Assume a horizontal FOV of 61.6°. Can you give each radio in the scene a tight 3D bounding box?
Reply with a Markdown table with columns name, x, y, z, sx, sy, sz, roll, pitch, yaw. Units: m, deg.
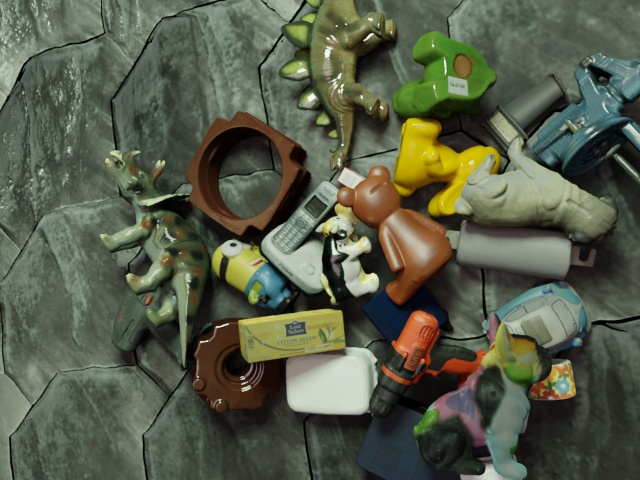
| name | x | y | z | sx | sy | sz | roll | pitch | yaw |
| --- | --- | --- | --- | --- | --- | --- | --- | --- | --- |
| radio | 0.189 | 0.357 | 0.902 | 0.230 | 0.073 | 0.131 | 20 | 93 | 15 |

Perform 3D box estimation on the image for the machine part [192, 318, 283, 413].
| name | x | y | z | sx | sy | sz | roll | pitch | yaw |
| --- | --- | --- | --- | --- | --- | --- | --- | --- | --- |
| machine part | -0.150 | 0.227 | 0.983 | 0.179 | 0.056 | 0.179 | 0 | 89 | -13 |

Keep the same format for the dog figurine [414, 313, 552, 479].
| name | x | y | z | sx | sy | sz | roll | pitch | yaw |
| --- | --- | --- | --- | --- | --- | --- | --- | --- | --- |
| dog figurine | 0.237 | 0.220 | 0.790 | 0.192 | 0.108 | 0.219 | 2 | 91 | 11 |

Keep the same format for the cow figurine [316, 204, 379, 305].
| name | x | y | z | sx | sy | sz | roll | pitch | yaw |
| --- | --- | --- | --- | --- | --- | --- | --- | --- | --- |
| cow figurine | 0.034 | 0.021 | 0.911 | 0.098 | 0.068 | 0.167 | -17 | 97 | -22 |

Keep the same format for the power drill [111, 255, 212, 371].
| name | x | y | z | sx | sy | sz | roll | pitch | yaw |
| --- | --- | --- | --- | --- | --- | --- | --- | --- | --- |
| power drill | -0.301 | 0.141 | 1.057 | 0.207 | 0.086 | 0.232 | 31 | 93 | 11 |

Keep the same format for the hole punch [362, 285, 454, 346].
| name | x | y | z | sx | sy | sz | roll | pitch | yaw |
| --- | --- | --- | --- | --- | --- | --- | --- | --- | --- |
| hole punch | 0.144 | 0.126 | 0.916 | 0.116 | 0.092 | 0.142 | -42 | 74 | 8 |

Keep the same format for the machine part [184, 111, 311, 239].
| name | x | y | z | sx | sy | sz | roll | pitch | yaw |
| --- | --- | --- | --- | --- | --- | --- | --- | --- | --- |
| machine part | -0.134 | -0.120 | 1.009 | 0.202 | 0.087 | 0.201 | 33 | 99 | 14 |

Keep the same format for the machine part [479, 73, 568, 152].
| name | x | y | z | sx | sy | sz | roll | pitch | yaw |
| --- | --- | --- | --- | --- | --- | --- | --- | --- | --- |
| machine part | 0.341 | -0.215 | 0.889 | 0.139 | 0.039 | 0.084 | -43 | 69 | 14 |

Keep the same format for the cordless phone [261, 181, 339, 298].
| name | x | y | z | sx | sy | sz | roll | pitch | yaw |
| --- | --- | --- | --- | --- | --- | --- | --- | --- | --- |
| cordless phone | -0.002 | -0.003 | 0.967 | 0.147 | 0.088 | 0.184 | 41 | 96 | 14 |

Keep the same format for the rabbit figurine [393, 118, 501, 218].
| name | x | y | z | sx | sy | sz | roll | pitch | yaw |
| --- | --- | --- | --- | --- | --- | --- | --- | --- | --- |
| rabbit figurine | 0.212 | -0.119 | 0.889 | 0.173 | 0.122 | 0.162 | 6 | 88 | -2 |

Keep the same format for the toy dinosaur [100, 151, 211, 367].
| name | x | y | z | sx | sy | sz | roll | pitch | yaw |
| --- | --- | --- | --- | --- | --- | --- | --- | --- | --- |
| toy dinosaur | -0.279 | 0.022 | 1.001 | 0.192 | 0.131 | 0.405 | -32 | 77 | -17 |

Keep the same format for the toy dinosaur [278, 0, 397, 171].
| name | x | y | z | sx | sy | sz | roll | pitch | yaw |
| --- | --- | --- | --- | --- | --- | --- | --- | --- | --- |
| toy dinosaur | 0.030 | -0.353 | 0.957 | 0.199 | 0.105 | 0.471 | 3 | 85 | 21 |

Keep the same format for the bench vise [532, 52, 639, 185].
| name | x | y | z | sx | sy | sz | roll | pitch | yaw |
| --- | --- | --- | --- | --- | --- | --- | --- | --- | --- |
| bench vise | 0.451 | -0.155 | 0.799 | 0.223 | 0.128 | 0.241 | -39 | 60 | 20 |

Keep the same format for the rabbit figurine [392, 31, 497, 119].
| name | x | y | z | sx | sy | sz | roll | pitch | yaw |
| --- | --- | --- | --- | --- | --- | --- | --- | --- | --- |
| rabbit figurine | 0.193 | -0.254 | 0.887 | 0.159 | 0.170 | 0.121 | -7 | 88 | -24 |

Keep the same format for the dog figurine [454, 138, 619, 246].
| name | x | y | z | sx | sy | sz | roll | pitch | yaw |
| --- | --- | --- | --- | --- | --- | --- | --- | --- | --- |
| dog figurine | 0.321 | -0.042 | 0.804 | 0.172 | 0.121 | 0.191 | -40 | 58 | -8 |

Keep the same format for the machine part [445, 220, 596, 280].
| name | x | y | z | sx | sy | sz | roll | pitch | yaw |
| --- | --- | --- | --- | --- | --- | --- | --- | --- | --- |
| machine part | 0.311 | 0.016 | 0.870 | 0.243 | 0.079 | 0.079 | 8 | 91 | 16 |

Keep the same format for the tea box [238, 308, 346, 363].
| name | x | y | z | sx | sy | sz | roll | pitch | yaw |
| --- | --- | --- | --- | --- | --- | --- | --- | --- | --- |
| tea box | -0.051 | 0.162 | 0.931 | 0.170 | 0.098 | 0.068 | -6 | 87 | -17 |

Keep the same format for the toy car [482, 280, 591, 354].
| name | x | y | z | sx | sy | sz | roll | pitch | yaw |
| --- | --- | --- | --- | --- | --- | --- | --- | --- | --- |
| toy car | 0.341 | 0.132 | 0.845 | 0.162 | 0.103 | 0.109 | -27 | 80 | 13 |

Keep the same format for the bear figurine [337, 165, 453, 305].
| name | x | y | z | sx | sy | sz | roll | pitch | yaw |
| --- | --- | --- | --- | --- | --- | --- | --- | --- | --- |
| bear figurine | 0.115 | -0.012 | 0.869 | 0.196 | 0.131 | 0.120 | 44 | 63 | 14 |

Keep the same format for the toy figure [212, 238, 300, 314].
| name | x | y | z | sx | sy | sz | roll | pitch | yaw |
| --- | --- | --- | --- | --- | --- | --- | --- | --- | --- |
| toy figure | -0.125 | 0.070 | 1.004 | 0.180 | 0.082 | 0.089 | 39 | 99 | 12 |
